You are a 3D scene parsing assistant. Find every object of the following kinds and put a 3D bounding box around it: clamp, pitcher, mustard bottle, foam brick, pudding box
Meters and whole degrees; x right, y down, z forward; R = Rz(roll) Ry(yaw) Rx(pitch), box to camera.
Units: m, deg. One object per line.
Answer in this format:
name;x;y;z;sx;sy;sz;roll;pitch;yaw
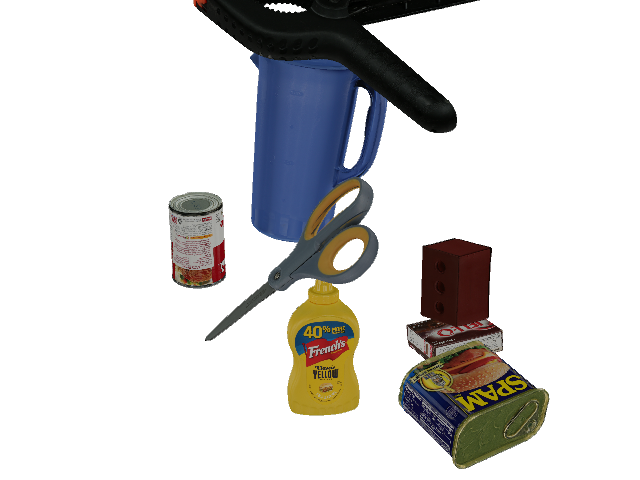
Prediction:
clamp;0.011;-0.145;0.730;0.210;0.164;0.036;9;-41;3
pitcher;-0.015;-0.123;1.365;0.144;0.243;0.149;-2;25;-22
mustard bottle;0.004;0.136;1.421;0.096;0.192;0.058;-2;18;-6
foam brick;0.139;0.043;1.095;0.051;0.078;0.053;-14;20;-40
pudding box;0.194;0.141;1.542;0.113;0.039;0.090;-14;20;-18

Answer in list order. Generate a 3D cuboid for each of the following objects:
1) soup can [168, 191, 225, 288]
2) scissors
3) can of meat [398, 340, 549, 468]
soup can;-0.153;-0.001;1.320;0.068;0.102;0.068;0;26;0
scissors;-0.021;0.036;0.862;0.016;0.202;0.096;28;19;-37
can of meat;0.130;0.138;0.923;0.101;0.057;0.084;-17;37;-29
